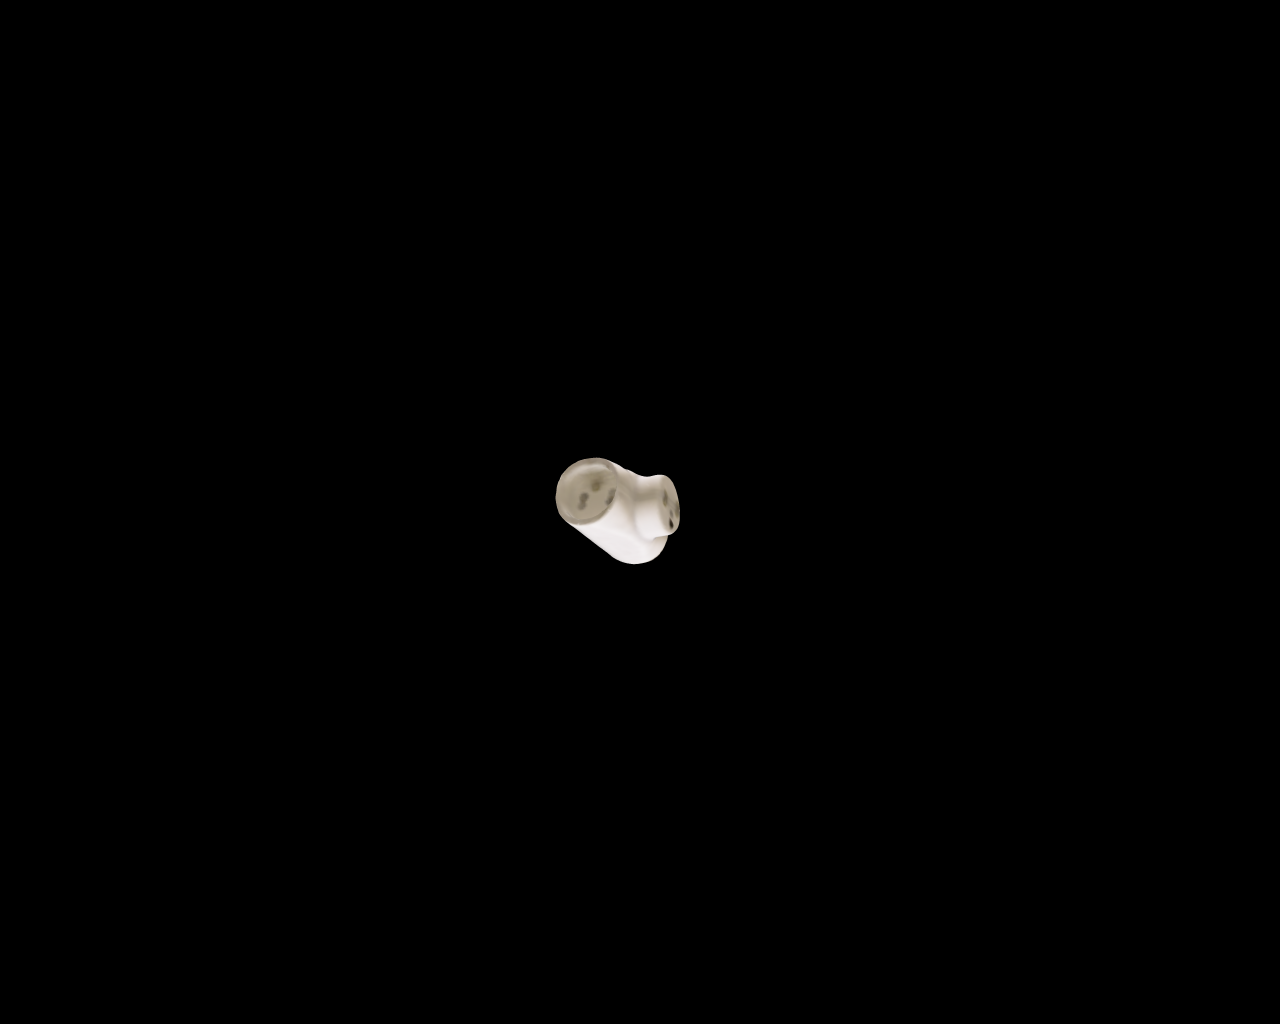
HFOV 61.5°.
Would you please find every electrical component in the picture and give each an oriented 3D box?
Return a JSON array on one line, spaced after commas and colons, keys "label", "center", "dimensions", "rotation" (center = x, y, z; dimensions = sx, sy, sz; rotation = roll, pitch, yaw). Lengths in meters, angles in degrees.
[{"label": "electrical component", "center": [0.001, -0.003, 0.650], "dimensions": [0.079, 0.044, 0.077], "rotation": [-9, -24, 22]}]
